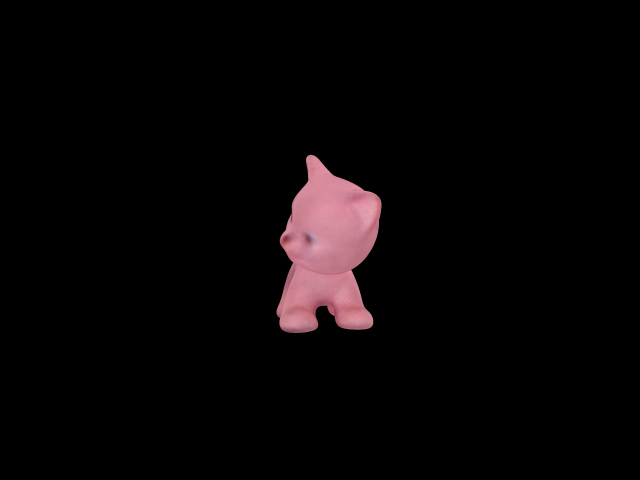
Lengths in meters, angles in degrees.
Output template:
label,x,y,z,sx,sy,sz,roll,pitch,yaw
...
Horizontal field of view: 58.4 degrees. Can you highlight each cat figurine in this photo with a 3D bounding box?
label,x,y,z,sx,sy,sz,roll,pitch,yaw
cat figurine,0.004,0.001,0.400,0.067,0.118,0.127,0,0,-8
